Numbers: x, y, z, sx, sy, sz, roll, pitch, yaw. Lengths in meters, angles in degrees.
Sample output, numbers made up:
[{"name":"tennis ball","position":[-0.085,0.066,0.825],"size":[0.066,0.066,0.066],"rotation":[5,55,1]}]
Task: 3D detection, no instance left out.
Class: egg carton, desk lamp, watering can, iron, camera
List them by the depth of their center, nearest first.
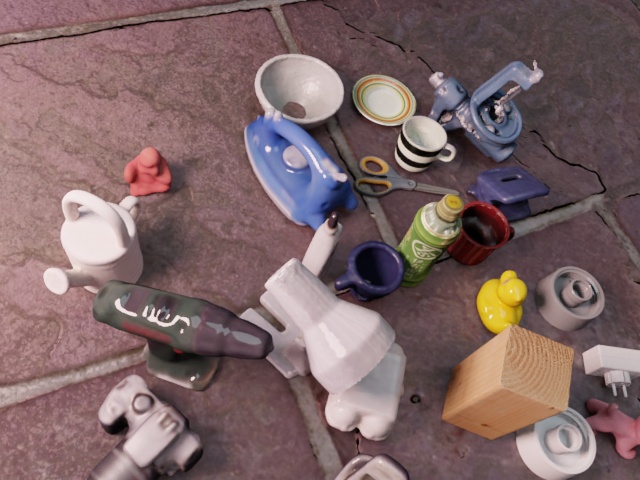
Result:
[{"name":"camera","position":[-0.240,0.266,0.732],"size":[0.143,0.101,0.137],"rotation":[40,61,11]},{"name":"desk lamp","position":[-0.014,0.123,0.793],"size":[0.203,0.213,0.118],"rotation":[40,61,11]},{"name":"watering can","position":[-0.311,0.003,0.806],"size":[0.101,0.194,0.173],"rotation":[9,60,-7]},{"name":"egg carton","position":[0.069,0.214,0.845],"size":[0.107,0.069,0.150],"rotation":[16,60,-3]},{"name":"iron","position":[-0.044,-0.145,0.974],"size":[0.119,0.141,0.258],"rotation":[-35,74,-26]}]

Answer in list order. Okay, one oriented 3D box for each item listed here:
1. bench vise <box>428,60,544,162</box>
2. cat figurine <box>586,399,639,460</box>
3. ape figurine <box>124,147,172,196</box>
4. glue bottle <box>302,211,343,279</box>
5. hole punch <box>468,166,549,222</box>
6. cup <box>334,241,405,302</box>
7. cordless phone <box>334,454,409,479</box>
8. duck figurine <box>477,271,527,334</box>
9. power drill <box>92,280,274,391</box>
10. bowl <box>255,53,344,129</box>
[{"name":"bench vise","position":[0.301,-0.258,1.065],"size":[0.207,0.219,0.121],"rotation":[20,60,0]},{"name":"cat figurine","position":[0.484,0.283,0.868],"size":[0.127,0.117,0.067],"rotation":[28,60,4]},{"name":"ape figurine","position":[-0.278,-0.117,0.938],"size":[0.078,0.092,0.076],"rotation":[28,60,4]},{"name":"glue bottle","position":[0.008,0.003,0.887],"size":[0.037,0.173,0.078],"rotation":[29,60,5]},{"name":"hole punch","position":[0.348,-0.095,1.060],"size":[0.109,0.091,0.101],"rotation":[-13,65,-18]},{"name":"cup","position":[0.069,0.066,0.911],"size":[0.118,0.095,0.091],"rotation":[-22,68,-22]},{"name":"cordless phone","position":[0.092,0.332,0.718],"size":[0.147,0.185,0.094],"rotation":[33,60,7]},{"name":"duck figurine","position":[0.310,0.101,0.949],"size":[0.077,0.086,0.104],"rotation":[9,60,-7]},{"name":"power drill","position":[-0.177,0.130,0.757],"size":[0.229,0.208,0.076],"rotation":[19,60,-1]},{"name":"bowl","position":[-0.042,-0.266,1.080],"size":[0.167,0.074,0.167],"rotation":[5,61,-9]}]
